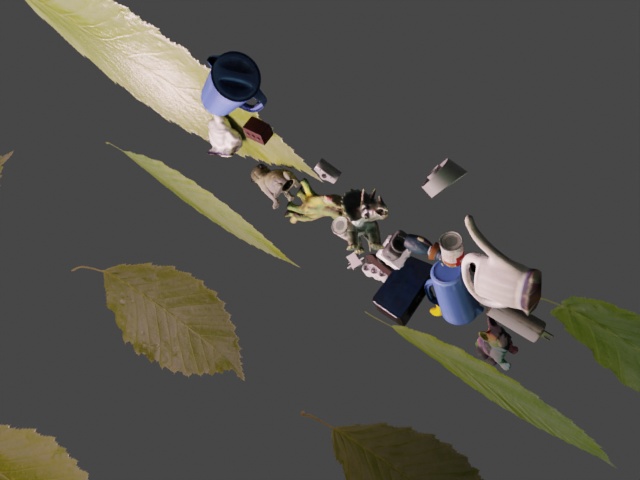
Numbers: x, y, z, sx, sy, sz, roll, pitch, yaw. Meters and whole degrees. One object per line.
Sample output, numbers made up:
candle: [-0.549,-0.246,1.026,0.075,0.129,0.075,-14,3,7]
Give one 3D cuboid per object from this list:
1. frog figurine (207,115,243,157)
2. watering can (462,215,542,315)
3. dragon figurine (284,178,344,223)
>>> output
frog figurine: [-0.336,-0.378,1.794,0.139,0.124,0.156,28,127,47]
watering can: [0.491,0.084,1.406,0.226,0.106,0.340,18,144,33]
dragon figurine: [0.006,-0.094,1.872,0.243,0.124,0.404,26,163,3]
